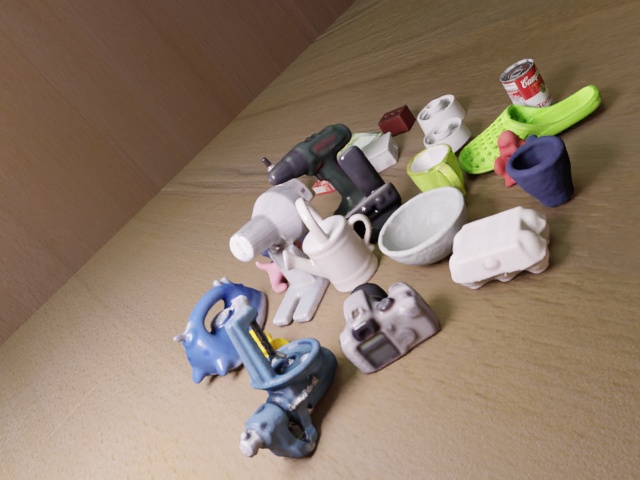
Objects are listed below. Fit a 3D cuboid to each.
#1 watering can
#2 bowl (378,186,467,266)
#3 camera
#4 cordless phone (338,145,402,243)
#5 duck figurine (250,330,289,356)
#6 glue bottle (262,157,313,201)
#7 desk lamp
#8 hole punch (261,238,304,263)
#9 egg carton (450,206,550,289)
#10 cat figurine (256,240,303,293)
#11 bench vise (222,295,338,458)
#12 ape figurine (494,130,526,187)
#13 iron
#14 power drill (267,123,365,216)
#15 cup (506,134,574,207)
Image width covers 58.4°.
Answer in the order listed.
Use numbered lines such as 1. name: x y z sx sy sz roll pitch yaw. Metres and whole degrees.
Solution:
1. watering can: 0.010 0.005 1.073 0.173 0.194 0.100 -44 25 -8
2. bowl: 0.189 -0.011 0.987 0.167 0.075 0.167 -32 26 18
3. camera: 0.091 0.110 0.892 0.143 0.101 0.136 -35 25 12
4. cordless phone: 0.072 -0.090 1.154 0.147 0.185 0.094 -40 24 1
5. duck figurine: -0.103 0.196 1.044 0.078 0.086 0.104 -51 26 -22
6. glue bottle: -0.095 -0.153 1.516 0.078 0.173 0.037 -51 26 -21
7. desk lamp: -0.075 0.025 1.137 0.117 0.214 0.203 -19 32 39
8. hole punch: -0.098 -0.007 1.374 0.100 0.091 0.109 -21 31 37
9. egg carton: 0.263 0.014 0.844 0.150 0.069 0.107 -21 31 36
10. cat figurine: -0.079 0.034 1.245 0.127 0.118 0.067 -35 25 11
11. bench vise: -0.067 0.196 0.830 0.121 0.220 0.207 -28 27 25
12. ape figurine: 0.335 -0.149 0.990 0.076 0.092 0.077 -48 25 -16
13. iron: -0.202 0.160 1.180 0.118 0.142 0.258 -23 30 34
14. power drill: 0.014 -0.145 1.304 0.230 0.209 0.075 -51 26 -21
15. cup: 0.350 -0.106 0.892 0.091 0.095 0.118 -26 28 29
